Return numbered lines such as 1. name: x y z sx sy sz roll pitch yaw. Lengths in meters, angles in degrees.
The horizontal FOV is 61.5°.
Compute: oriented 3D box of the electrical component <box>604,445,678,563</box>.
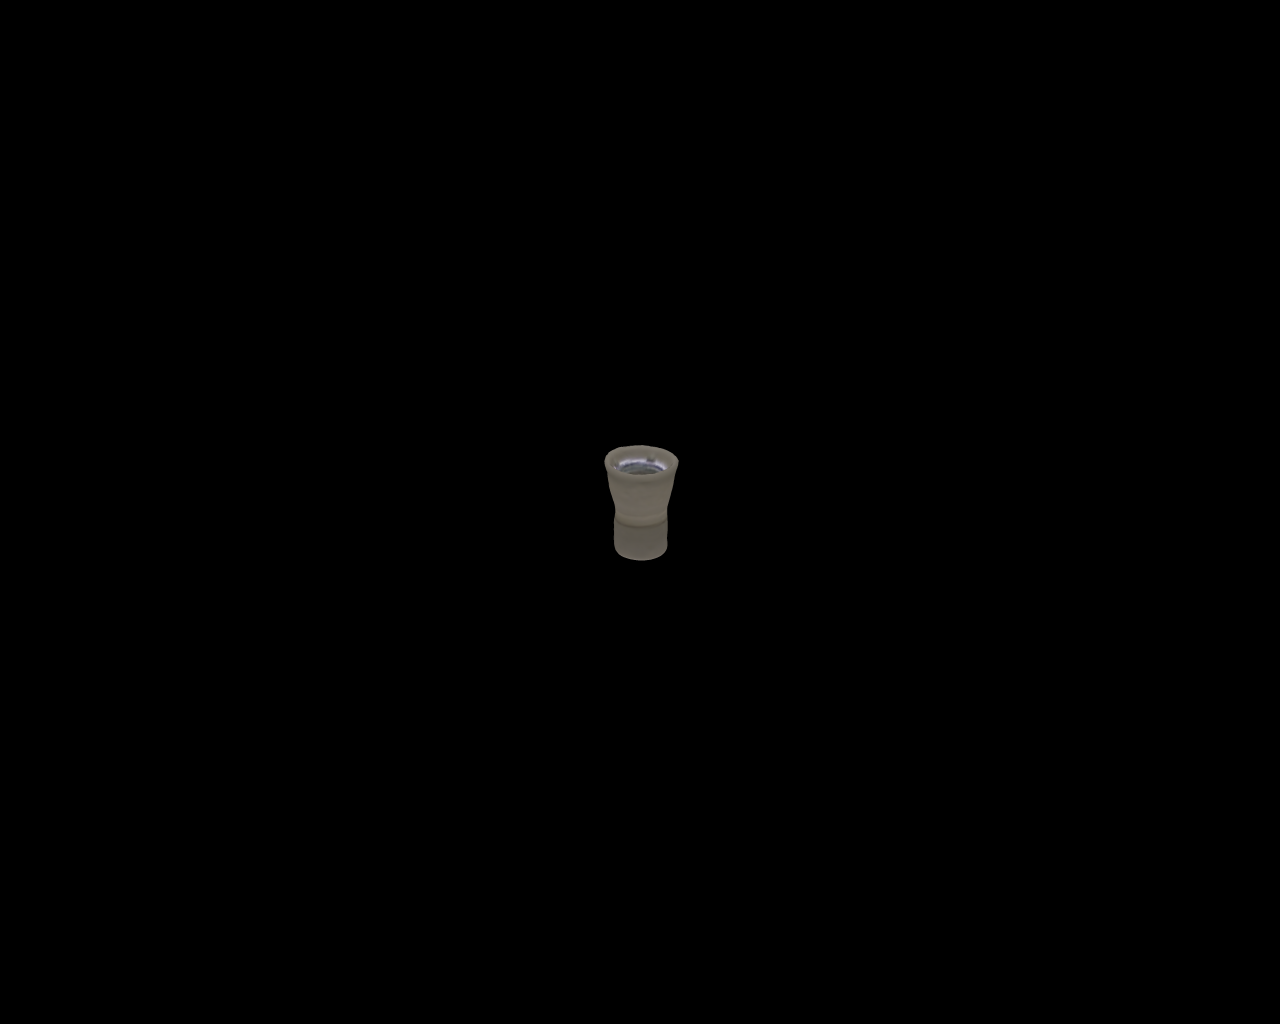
1. electrical component: 0.001 -0.003 0.650 0.044 0.065 0.044 0 26 0
